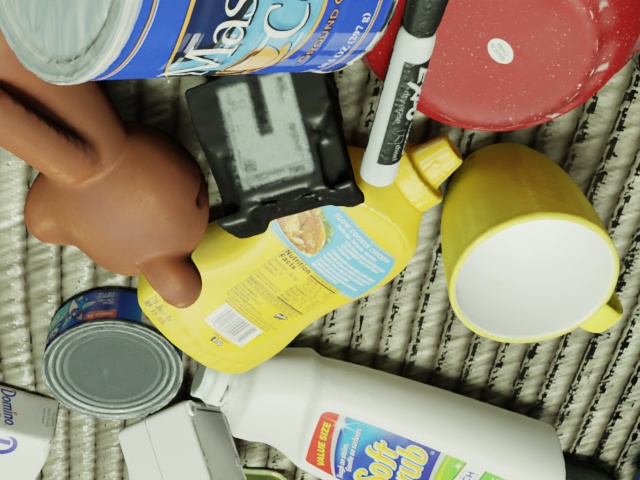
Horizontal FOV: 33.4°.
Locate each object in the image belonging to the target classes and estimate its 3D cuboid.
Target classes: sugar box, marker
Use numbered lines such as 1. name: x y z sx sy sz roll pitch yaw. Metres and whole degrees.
1. sugar box: -0.267 0.122 0.682 0.176 0.048 0.093 21 124 -19
2. marker: 0.038 -0.072 0.489 0.020 0.020 0.121 4 139 -9

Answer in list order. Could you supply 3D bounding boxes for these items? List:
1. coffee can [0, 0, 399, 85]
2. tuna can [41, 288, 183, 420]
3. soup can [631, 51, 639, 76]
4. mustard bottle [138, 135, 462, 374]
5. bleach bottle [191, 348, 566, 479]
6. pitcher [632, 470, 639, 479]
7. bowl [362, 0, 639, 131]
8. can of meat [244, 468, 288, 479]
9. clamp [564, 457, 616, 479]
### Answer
1. coffee can: -0.048 -0.117 0.434 0.140 0.103 0.103 -11 140 -44
2. tuna can: -0.127 0.071 0.661 0.086 0.034 0.086 -3 129 -3
3. soup can: 0.211 -0.067 0.561 0.068 0.068 0.102 -24 128 13
4. mustard bottle: -0.004 0.000 0.600 0.192 0.058 0.096 -33 128 20
5. bleach bottle: 0.033 0.132 0.709 0.250 0.068 0.103 20 128 -17
6. pitcher: 0.297 0.128 0.688 0.149 0.145 0.243 26 127 -1
7. bowl: 0.083 -0.105 0.504 0.162 0.055 0.162 5 137 5
8. can of meat: -0.075 0.210 0.765 0.102 0.057 0.084 6 130 -9
9. clamp: 0.211 0.211 0.803 0.120 0.039 0.171 -26 126 14
